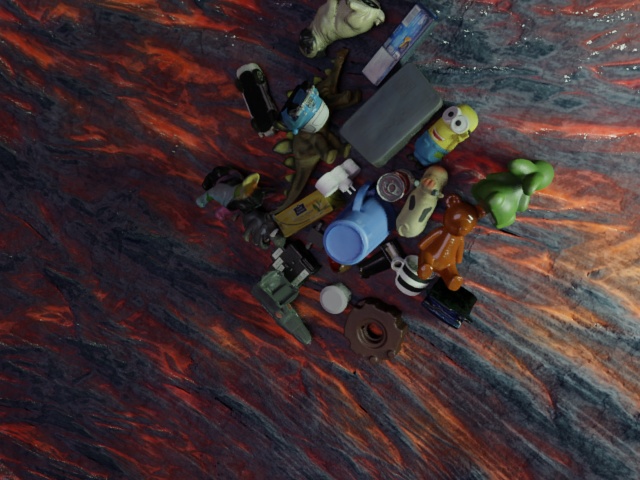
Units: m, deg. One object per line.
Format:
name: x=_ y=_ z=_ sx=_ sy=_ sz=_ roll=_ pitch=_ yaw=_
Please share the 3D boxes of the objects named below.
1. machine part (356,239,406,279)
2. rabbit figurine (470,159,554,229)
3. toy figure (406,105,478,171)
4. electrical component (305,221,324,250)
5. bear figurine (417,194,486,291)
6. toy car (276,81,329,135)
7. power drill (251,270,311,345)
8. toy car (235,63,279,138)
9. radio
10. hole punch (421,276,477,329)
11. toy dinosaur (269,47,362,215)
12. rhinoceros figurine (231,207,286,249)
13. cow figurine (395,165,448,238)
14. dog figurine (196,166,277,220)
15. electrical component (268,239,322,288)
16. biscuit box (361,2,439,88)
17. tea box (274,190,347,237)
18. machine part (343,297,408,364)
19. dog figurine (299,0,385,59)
machine part: x=0.160 y=0.056 z=1.416 sx=0.139 sy=0.039 sz=0.084 roll=-34 pitch=95 yaw=27
rabbit figurine: x=0.431 y=-0.126 z=1.179 sx=0.170 sy=0.159 sz=0.121 roll=-34 pitch=72 yaw=6
toy figure: x=0.285 y=-0.240 z=1.252 sx=0.082 sy=0.089 sz=0.180 roll=42 pitch=127 yaw=-1
electrical component: x=-0.003 y=-0.004 z=1.488 sx=0.063 sy=0.021 sz=0.094 roll=37 pitch=116 yaw=13
bear figurine: x=0.316 y=0.001 z=1.277 sx=0.120 sy=0.132 sz=0.195 roll=23 pitch=120 yaw=-11
toy car: x=-0.030 y=-0.304 z=1.267 sx=0.103 sy=0.162 sz=0.109 roll=31 pitch=83 yaw=-18
power drill: x=-0.101 y=0.182 z=1.514 sx=0.232 sy=0.086 sz=0.207 roll=43 pitch=162 yaw=18
toy car: x=-0.166 y=-0.376 z=1.455 sx=0.074 sy=0.056 sz=0.201 roll=-19 pitch=96 yaw=23
radio: x=0.169 y=-0.285 z=1.254 sx=0.229 sy=0.073 sz=0.131 roll=-43 pitch=76 yaw=15
hole punch: x=0.310 y=0.166 z=1.329 sx=0.142 sy=0.116 sz=0.092 roll=38 pitch=125 yaw=13
toy dinosaur: x=-0.022 y=-0.266 z=1.388 sx=0.199 sy=0.105 sz=0.470 roll=24 pitch=104 yaw=27
rhinoceros figurine: x=-0.166 y=-0.040 z=1.515 sx=0.112 sy=0.073 sz=0.190 roll=-45 pitch=58 yaw=4
cow figurine: x=0.241 y=-0.091 z=1.285 sx=0.086 sy=0.127 sz=0.194 roll=32 pitch=118 yaw=12
dog figurine: x=-0.218 y=-0.142 z=1.466 sx=0.219 sy=0.191 sz=0.108 roll=-15 pitch=136 yaw=34
electrical component: x=-0.078 y=0.066 z=1.525 sx=0.115 sy=0.058 sz=0.134 roll=-43 pitch=82 yaw=27
biscuit box: x=0.187 y=-0.451 z=1.254 sx=0.059 sy=0.063 sz=0.202 roll=48 pitch=118 yaw=9
tea box: x=-0.026 y=-0.080 z=1.437 sx=0.170 sy=0.098 sz=0.068 roll=-30 pitch=90 yaw=28
machine part: x=0.148 y=0.246 z=1.460 sx=0.180 sy=0.056 sz=0.179 roll=6 pitch=105 yaw=25
dog figurine: x=0.048 y=-0.505 z=1.301 sx=0.172 sy=0.121 sz=0.190 roll=41 pitch=131 yaw=15
